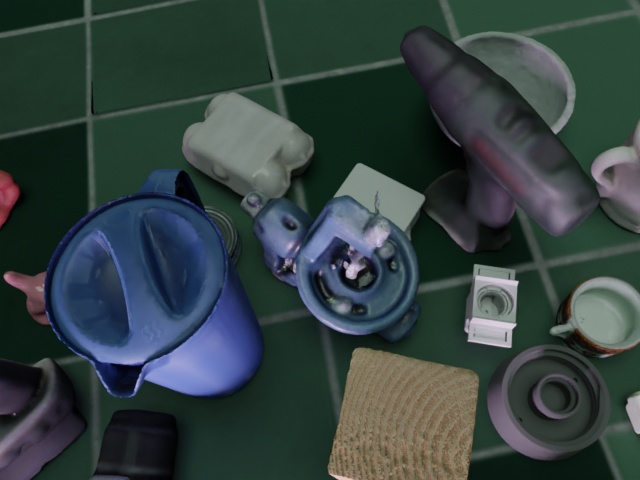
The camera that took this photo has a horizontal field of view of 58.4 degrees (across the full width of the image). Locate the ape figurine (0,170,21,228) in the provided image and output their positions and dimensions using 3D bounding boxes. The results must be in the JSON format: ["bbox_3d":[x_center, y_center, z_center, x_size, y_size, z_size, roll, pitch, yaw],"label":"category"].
[{"bbox_3d":[-0.402,-0.061,0.672,0.078,0.092,0.076,-26,67,-7],"label":"ape figurine"}]

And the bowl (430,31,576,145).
[{"bbox_3d":[0.207,-0.159,0.680,0.167,0.075,0.167,-1,66,4],"label":"bowl"}]

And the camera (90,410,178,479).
[{"bbox_3d":[-0.159,0.228,0.521,0.143,0.101,0.137,2,66,5],"label":"camera"}]

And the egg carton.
[{"bbox_3d":[-0.087,-0.108,0.681,0.150,0.069,0.107,29,72,16],"label":"egg carton"}]

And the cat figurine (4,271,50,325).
[{"bbox_3d":[-0.263,0.052,0.597,0.127,0.118,0.067,9,67,8],"label":"cat figurine"}]

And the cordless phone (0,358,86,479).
[{"bbox_3d":[-0.312,0.164,0.515,0.094,0.185,0.148,38,74,18],"label":"cordless phone"}]

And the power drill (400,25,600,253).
[{"bbox_3d":[0.159,-0.078,0.574,0.076,0.208,0.229,-39,69,-12],"label":"power drill"}]

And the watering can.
[{"bbox_3d":[0.368,-0.093,0.573,0.173,0.194,0.100,-28,67,-8],"label":"watering can"}]

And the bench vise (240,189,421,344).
[{"bbox_3d":[0.001,0.012,0.539,0.207,0.220,0.121,16,68,11],"label":"bench vise"}]
